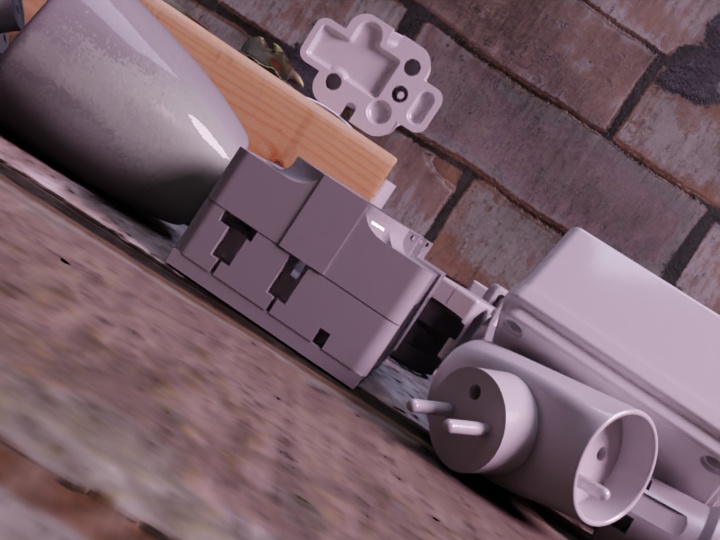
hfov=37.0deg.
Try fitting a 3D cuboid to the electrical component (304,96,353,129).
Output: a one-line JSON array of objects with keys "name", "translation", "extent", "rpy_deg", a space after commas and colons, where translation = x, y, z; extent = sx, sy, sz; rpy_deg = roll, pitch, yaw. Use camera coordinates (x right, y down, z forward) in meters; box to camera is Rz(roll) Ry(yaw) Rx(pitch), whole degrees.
[{"name": "electrical component", "translation": [-0.053, -0.067, 0.693], "extent": [0.099, 0.064, 0.099], "rpy_deg": [24, 44, -25]}]

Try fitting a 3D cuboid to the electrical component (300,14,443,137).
[{"name": "electrical component", "translation": [0.008, -0.105, 0.591], "extent": [0.078, 0.058, 0.057], "rpy_deg": [33, 8, -1]}]

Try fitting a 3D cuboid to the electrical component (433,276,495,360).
[{"name": "electrical component", "translation": [0.054, 0.029, 0.742], "extent": [0.076, 0.047, 0.083], "rpy_deg": [35, 4, 28]}]

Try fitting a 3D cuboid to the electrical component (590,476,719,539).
[{"name": "electrical component", "translation": [0.114, 0.099, 0.400], "extent": [0.046, 0.040, 0.040], "rpy_deg": [29, 2, 14]}]

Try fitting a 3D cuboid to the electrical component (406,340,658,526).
[{"name": "electrical component", "translation": [0.052, 0.055, 0.385], "extent": [0.079, 0.043, 0.077], "rpy_deg": [12, 8, -40]}]

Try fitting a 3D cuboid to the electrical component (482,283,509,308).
[{"name": "electrical component", "translation": [0.124, 0.061, 0.808], "extent": [0.096, 0.061, 0.061], "rpy_deg": [34, 4, 2]}]

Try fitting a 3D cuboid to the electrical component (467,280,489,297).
[{"name": "electrical component", "translation": [0.138, 0.066, 0.911], "extent": [0.109, 0.056, 0.109], "rpy_deg": [35, 4, 26]}]

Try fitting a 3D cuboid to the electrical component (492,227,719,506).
[{"name": "electrical component", "translation": [0.109, 0.054, 0.454], "extent": [0.109, 0.056, 0.108], "rpy_deg": [35, -29, 19]}]

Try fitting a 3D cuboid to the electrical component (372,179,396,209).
[{"name": "electrical component", "translation": [-0.013, -0.040, 0.798], "extent": [0.043, 0.081, 0.043], "rpy_deg": [33, 5, -3]}]

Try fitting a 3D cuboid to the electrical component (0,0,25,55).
[{"name": "electrical component", "translation": [-0.164, -0.116, 0.451], "extent": [0.074, 0.052, 0.138], "rpy_deg": [-10, 11, -6]}]

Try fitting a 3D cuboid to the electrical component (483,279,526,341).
[{"name": "electrical component", "translation": [0.119, 0.053, 0.547], "extent": [0.108, 0.108, 0.060], "rpy_deg": [35, -2, 19]}]

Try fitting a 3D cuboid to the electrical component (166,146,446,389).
[{"name": "electrical component", "translation": [-0.013, -0.005, 0.480], "extent": [0.089, 0.061, 0.150], "rpy_deg": [34, 4, 6]}]

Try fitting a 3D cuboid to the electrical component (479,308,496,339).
[{"name": "electrical component", "translation": [0.117, 0.075, 0.671], "extent": [0.100, 0.048, 0.099], "rpy_deg": [33, 4, -14]}]
